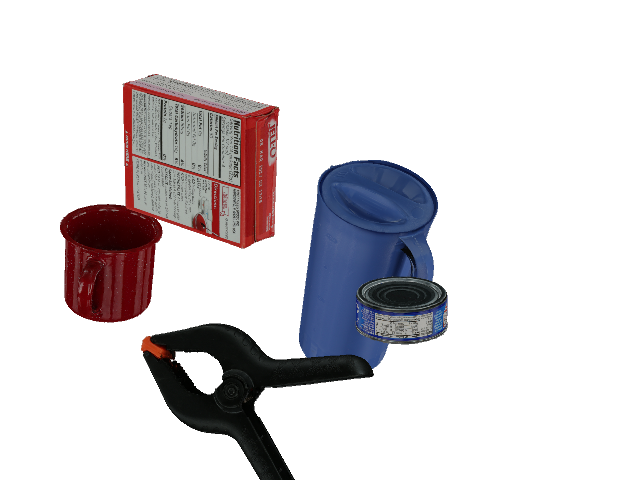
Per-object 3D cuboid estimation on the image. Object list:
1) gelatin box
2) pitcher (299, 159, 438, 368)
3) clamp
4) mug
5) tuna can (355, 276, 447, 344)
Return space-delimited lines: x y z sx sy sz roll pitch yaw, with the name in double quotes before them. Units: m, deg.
"gelatin box" -0.064 -0.043 0.569 0.089 0.073 0.030 18 28 31
"pitcher" 0.050 0.044 1.217 0.145 0.243 0.149 15 39 4
"clamp" -0.056 0.120 0.767 0.172 0.120 0.039 15 -11 21
"mug" -0.199 0.029 0.988 0.093 0.081 0.117 10 28 2
"tuna can" 0.074 0.063 0.982 0.086 0.034 0.086 -1 19 0
